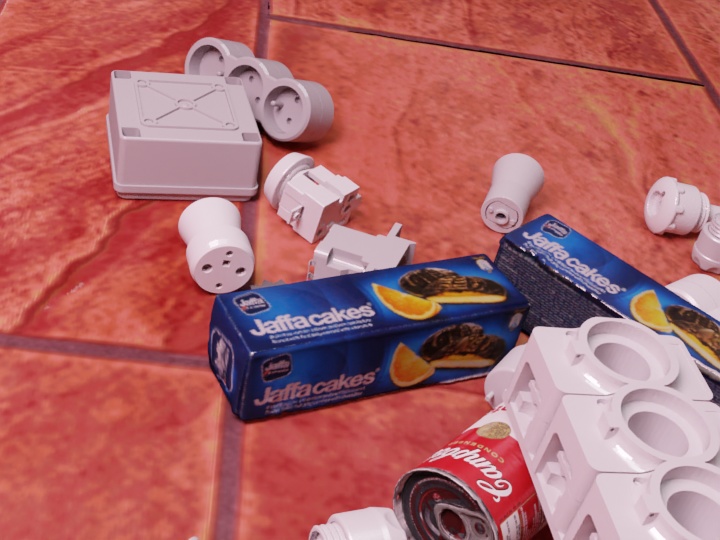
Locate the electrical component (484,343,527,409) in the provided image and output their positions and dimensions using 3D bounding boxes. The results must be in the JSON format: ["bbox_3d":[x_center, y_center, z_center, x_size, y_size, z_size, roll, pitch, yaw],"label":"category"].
[{"bbox_3d":[0.112,0.066,0.697,0.040,0.040,0.078,29,39,21],"label":"electrical component"}]

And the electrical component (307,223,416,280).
[{"bbox_3d":[0.000,0.000,0.752,0.064,0.042,0.081,16,34,12],"label":"electrical component"}]

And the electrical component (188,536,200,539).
[{"bbox_3d":[-0.056,0.158,0.522,0.078,0.040,0.040,33,40,26],"label":"electrical component"}]

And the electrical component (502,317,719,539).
[{"bbox_3d":[0.140,0.096,0.534,0.089,0.061,0.150,5,38,-16],"label":"electrical component"}]

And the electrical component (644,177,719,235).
[{"bbox_3d":[0.274,-0.050,0.904,0.062,0.048,0.048,10,35,-15],"label":"electrical component"}]

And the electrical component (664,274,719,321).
[{"bbox_3d":[0.276,0.052,0.757,0.074,0.052,0.138,-18,46,-36],"label":"electrical component"}]

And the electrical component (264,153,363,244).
[{"bbox_3d":[-0.039,-0.057,0.815,0.055,0.048,0.066,37,42,19],"label":"electrical component"}]

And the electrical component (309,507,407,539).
[{"bbox_3d":[-0.009,0.146,0.550,0.062,0.043,0.043,-5,39,-22],"label":"electrical component"}]

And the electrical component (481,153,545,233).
[{"bbox_3d":[0.122,-0.060,0.872,0.044,0.044,0.065,19,41,9],"label":"electrical component"}]

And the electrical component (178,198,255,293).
[{"bbox_3d":[-0.099,-0.017,0.742,0.045,0.045,0.055,-2,39,-20],"label":"electrical component"}]

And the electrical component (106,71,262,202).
[{"bbox_3d":[-0.139,-0.106,0.840,0.109,0.056,0.108,0,37,-18],"label":"electrical component"}]

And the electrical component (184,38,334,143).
[{"bbox_3d":[-0.078,-0.155,0.930,0.138,0.052,0.074,31,19,24],"label":"electrical component"}]

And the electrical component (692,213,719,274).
[{"bbox_3d":[0.292,-0.029,0.863,0.035,0.061,0.035,8,36,-6],"label":"electrical component"}]
